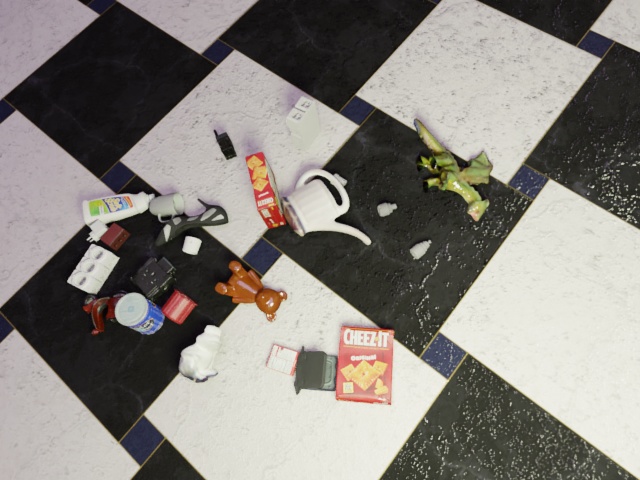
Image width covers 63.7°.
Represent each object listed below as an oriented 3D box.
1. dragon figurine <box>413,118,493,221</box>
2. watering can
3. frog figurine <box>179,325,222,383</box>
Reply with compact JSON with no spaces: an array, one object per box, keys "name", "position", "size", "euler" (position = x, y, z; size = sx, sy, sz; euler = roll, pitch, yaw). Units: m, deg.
[{"name":"dragon figurine","position":[0.473,-0.258,1.778],"size":[0.243,0.120,0.418],"euler":[-2,67,-13]},{"name":"watering can","position":[0.005,-0.087,1.735],"size":[0.225,0.102,0.353],"euler":[-29,66,-5]},{"name":"frog figurine","position":[-0.363,0.340,1.568],"size":[0.122,0.137,0.160],"euler":[-2,84,36]}]
